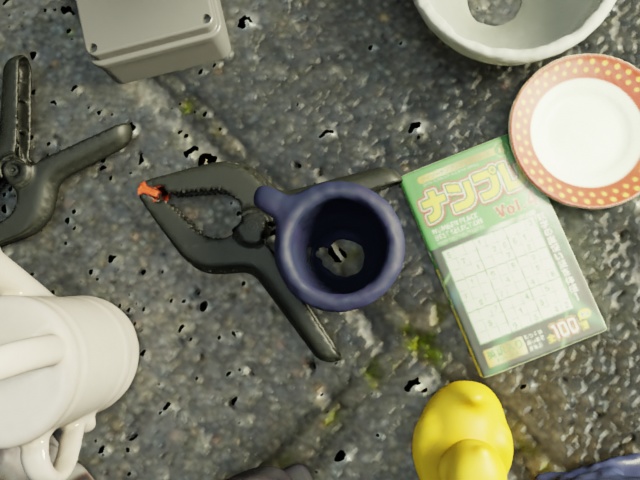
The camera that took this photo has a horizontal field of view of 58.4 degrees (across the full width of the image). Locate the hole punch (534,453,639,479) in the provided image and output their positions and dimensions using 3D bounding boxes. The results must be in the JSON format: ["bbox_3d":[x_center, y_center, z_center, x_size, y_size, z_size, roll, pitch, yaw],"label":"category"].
[{"bbox_3d":[0.216,0.221,0.406,0.101,0.091,0.109,-14,83,2],"label":"hole punch"}]

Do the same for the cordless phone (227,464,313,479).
[{"bbox_3d":[-0.034,0.235,0.370,0.094,0.185,0.147,-31,83,0],"label":"cordless phone"}]

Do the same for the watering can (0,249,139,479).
[{"bbox_3d":[-0.212,0.081,0.391,0.101,0.194,0.173,-41,83,-1],"label":"watering can"}]

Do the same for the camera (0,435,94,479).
[{"bbox_3d":[-0.243,0.230,0.424,0.137,0.101,0.143,-42,84,-2],"label":"camera"}]

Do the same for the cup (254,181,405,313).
[{"bbox_3d":[0.004,0.002,0.438,0.117,0.095,0.092,32,87,6],"label":"cup"}]

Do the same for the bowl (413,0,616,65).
[{"bbox_3d":[0.148,-0.211,0.462,0.167,0.075,0.167,0,84,3],"label":"bowl"}]

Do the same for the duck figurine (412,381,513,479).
[{"bbox_3d":[0.110,0.160,0.421,0.077,0.086,0.105,8,85,4],"label":"duck figurine"}]
